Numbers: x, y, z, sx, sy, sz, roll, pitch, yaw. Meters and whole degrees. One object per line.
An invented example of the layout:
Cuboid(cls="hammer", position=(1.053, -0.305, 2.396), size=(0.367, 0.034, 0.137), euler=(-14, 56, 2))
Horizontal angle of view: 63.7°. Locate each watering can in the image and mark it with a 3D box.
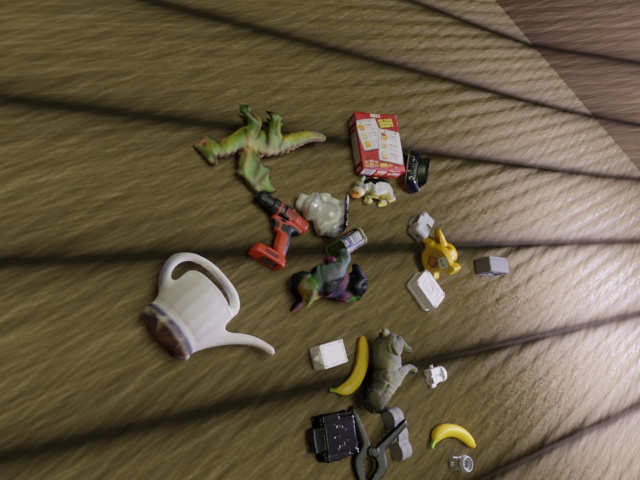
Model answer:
Cuboid(cls="watering can", position=(-0.266, 0.194, 1.209), size=(0.346, 0.102, 0.228), euler=(52, 51, -6))

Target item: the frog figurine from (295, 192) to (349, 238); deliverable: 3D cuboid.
Cuboid(cls="frog figurine", position=(0.005, -0.078, 1.541), size=(0.159, 0.121, 0.139), euler=(4, 75, 4))

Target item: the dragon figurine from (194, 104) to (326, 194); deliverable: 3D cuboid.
Cuboid(cls="dragon figurine", position=(-0.160, -0.250, 1.496), size=(0.409, 0.122, 0.244), euler=(11, 83, -31))
